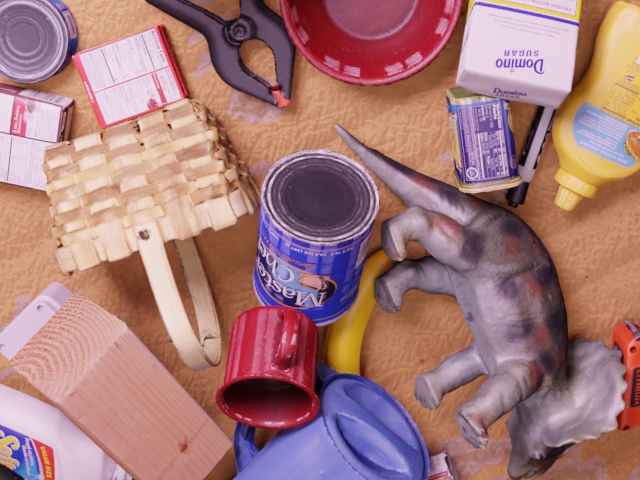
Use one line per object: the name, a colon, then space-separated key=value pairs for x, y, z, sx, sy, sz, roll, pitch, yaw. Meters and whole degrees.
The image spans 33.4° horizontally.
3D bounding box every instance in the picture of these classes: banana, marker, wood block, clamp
banana: x=0.037 y=0.105 z=1.067 sx=0.069 sy=0.037 sz=0.198 roll=-7 pitch=110 yaw=-18
marker: x=0.202 y=-0.087 z=1.008 sx=0.020 sy=0.020 sz=0.121 roll=16 pitch=107 yaw=-3
wood block: x=-0.181 y=0.155 z=1.000 sx=0.090 sy=0.090 sz=0.206 roll=-48 pitch=135 yaw=-17
clamp: x=-0.085 y=-0.194 z=0.975 sx=0.120 sy=0.039 sz=0.171 roll=-19 pitch=106 yaw=13

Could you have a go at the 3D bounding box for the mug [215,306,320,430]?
mug: x=-0.041 y=0.106 z=0.956 sx=0.093 sy=0.081 sz=0.117 roll=11 pitch=141 yaw=-8

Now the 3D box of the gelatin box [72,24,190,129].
gelatin box: x=-0.175 y=-0.153 z=0.996 sx=0.089 sy=0.030 sz=0.073 roll=-18 pitch=104 yaw=7

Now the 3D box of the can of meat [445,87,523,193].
can of meat: x=0.146 y=-0.096 z=0.966 sx=0.057 sy=0.102 sz=0.084 roll=-9 pitch=104 yaw=4

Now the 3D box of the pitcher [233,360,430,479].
pitcher: x=-0.023 y=0.241 z=1.050 sx=0.144 sy=0.149 sz=0.243 roll=30 pitch=122 yaw=-25

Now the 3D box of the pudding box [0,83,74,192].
pudding box: x=-0.297 y=-0.100 z=1.012 sx=0.113 sy=0.039 sz=0.090 roll=13 pitch=108 yaw=0

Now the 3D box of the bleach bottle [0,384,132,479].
bleach bottle: x=-0.309 y=0.197 z=1.091 sx=0.250 sy=0.068 sz=0.103 roll=17 pitch=115 yaw=-5

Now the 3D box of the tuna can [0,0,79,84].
tuna can: x=-0.269 y=-0.188 z=0.986 sx=0.086 sy=0.033 sz=0.086 roll=1 pitch=107 yaw=2

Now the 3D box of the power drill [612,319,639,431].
power drill: x=0.384 y=0.148 z=1.057 sx=0.187 sy=0.057 sz=0.184 roll=-2 pitch=104 yaw=0

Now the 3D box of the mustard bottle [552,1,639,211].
mustard bottle: x=0.269 y=-0.113 z=0.977 sx=0.096 sy=0.058 sz=0.192 roll=22 pitch=106 yaw=-11

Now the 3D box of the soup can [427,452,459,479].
soup can: x=0.093 y=0.265 z=1.096 sx=0.102 sy=0.068 sz=0.068 roll=-19 pitch=106 yaw=7

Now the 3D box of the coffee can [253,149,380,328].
coffee can: x=-0.006 y=0.001 z=0.967 sx=0.103 sy=0.102 sz=0.140 roll=9 pitch=145 yaw=-1

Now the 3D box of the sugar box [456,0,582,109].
sugar box: x=0.176 y=-0.206 z=0.914 sx=0.093 sy=0.048 sz=0.176 roll=12 pitch=75 yaw=-1

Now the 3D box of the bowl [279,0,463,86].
bowl: x=0.045 y=-0.222 z=0.953 sx=0.162 sy=0.055 sz=0.162 roll=1 pitch=107 yaw=2
